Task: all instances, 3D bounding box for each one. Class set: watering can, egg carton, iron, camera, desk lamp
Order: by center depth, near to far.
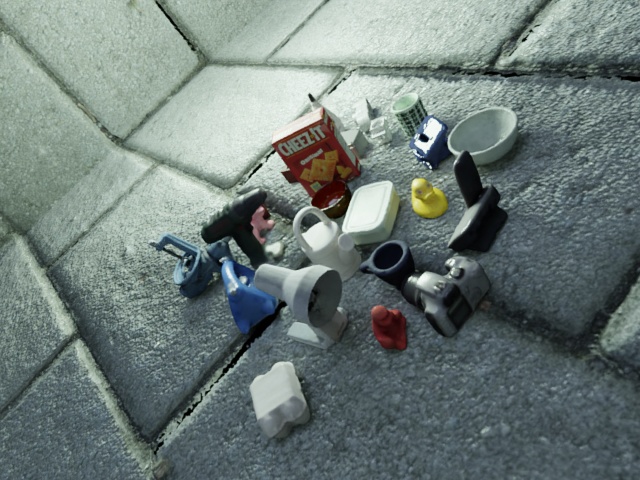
[{"bbox_3d":[0.226,0.090,1.096,0.143,0.101,0.136,-48,36,-14],"label":"camera"},{"bbox_3d":[-0.081,0.317,1.142,0.107,0.070,0.150,-36,35,4],"label":"egg carton"},{"bbox_3d":[-0.030,0.132,1.179,0.202,0.214,0.118,4,53,44],"label":"desk lamp"},{"bbox_3d":[0.013,0.003,1.303,0.172,0.195,0.101,-11,43,34],"label":"watering can"},{"bbox_3d":[-0.200,0.109,1.422,0.118,0.142,0.257,-37,35,2],"label":"iron"}]

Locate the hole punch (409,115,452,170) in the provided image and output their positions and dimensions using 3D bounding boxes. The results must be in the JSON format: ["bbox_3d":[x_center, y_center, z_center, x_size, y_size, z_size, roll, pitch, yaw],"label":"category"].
[{"bbox_3d":[0.277,-0.246,1.439,0.101,0.091,0.108,-37,35,2],"label":"hole punch"}]

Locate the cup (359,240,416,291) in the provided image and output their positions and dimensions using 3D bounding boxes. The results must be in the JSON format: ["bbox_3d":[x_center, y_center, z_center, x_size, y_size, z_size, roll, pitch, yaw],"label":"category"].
[{"bbox_3d":[0.150,0.066,1.196,0.117,0.095,0.091,-19,39,26],"label":"cup"}]

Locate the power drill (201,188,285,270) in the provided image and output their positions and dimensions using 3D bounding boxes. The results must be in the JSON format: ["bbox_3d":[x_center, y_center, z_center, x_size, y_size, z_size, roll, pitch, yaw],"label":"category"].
[{"bbox_3d":[-0.186,-0.024,1.501,0.229,0.209,0.075,-22,38,22],"label":"power drill"}]

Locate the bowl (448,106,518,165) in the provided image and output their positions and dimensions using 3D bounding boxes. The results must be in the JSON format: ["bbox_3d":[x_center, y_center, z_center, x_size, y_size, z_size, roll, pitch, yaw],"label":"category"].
[{"bbox_3d":[0.388,-0.230,1.334,0.167,0.075,0.167,-24,37,20],"label":"bowl"}]

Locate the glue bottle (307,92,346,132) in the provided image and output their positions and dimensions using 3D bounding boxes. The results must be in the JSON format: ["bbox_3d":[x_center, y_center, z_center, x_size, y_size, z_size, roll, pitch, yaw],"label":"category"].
[{"bbox_3d":[0.009,-0.382,1.762,0.078,0.174,0.037,-45,35,-10],"label":"glue bottle"}]

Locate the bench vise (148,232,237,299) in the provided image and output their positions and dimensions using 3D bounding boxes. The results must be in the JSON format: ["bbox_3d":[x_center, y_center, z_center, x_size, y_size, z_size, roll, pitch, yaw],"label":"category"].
[{"bbox_3d":[-0.352,0.032,1.577,0.208,0.220,0.121,-50,36,-16],"label":"bench vise"}]

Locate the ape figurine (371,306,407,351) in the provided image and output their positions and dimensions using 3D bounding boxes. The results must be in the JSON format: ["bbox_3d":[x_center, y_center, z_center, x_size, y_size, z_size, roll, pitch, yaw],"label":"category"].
[{"bbox_3d":[0.128,0.163,1.109,0.078,0.092,0.075,-50,36,-15],"label":"ape figurine"}]

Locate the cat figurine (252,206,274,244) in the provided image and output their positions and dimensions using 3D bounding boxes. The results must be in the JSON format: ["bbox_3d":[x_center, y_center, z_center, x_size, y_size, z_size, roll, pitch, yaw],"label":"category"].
[{"bbox_3d":[-0.194,-0.061,1.630,0.067,0.118,0.128,-9,44,35],"label":"cat figurine"}]

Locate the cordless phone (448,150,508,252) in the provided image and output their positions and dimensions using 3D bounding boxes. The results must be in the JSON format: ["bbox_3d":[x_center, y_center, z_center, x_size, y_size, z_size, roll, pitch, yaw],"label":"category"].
[{"bbox_3d":[0.290,-0.076,1.151,0.093,0.186,0.148,5,53,45],"label":"cordless phone"}]

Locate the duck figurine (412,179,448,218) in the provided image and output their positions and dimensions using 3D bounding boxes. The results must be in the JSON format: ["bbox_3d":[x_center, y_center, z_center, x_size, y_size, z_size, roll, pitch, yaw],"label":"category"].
[{"bbox_3d":[0.240,-0.107,1.319,0.077,0.086,0.104,-39,35,0],"label":"duck figurine"}]
